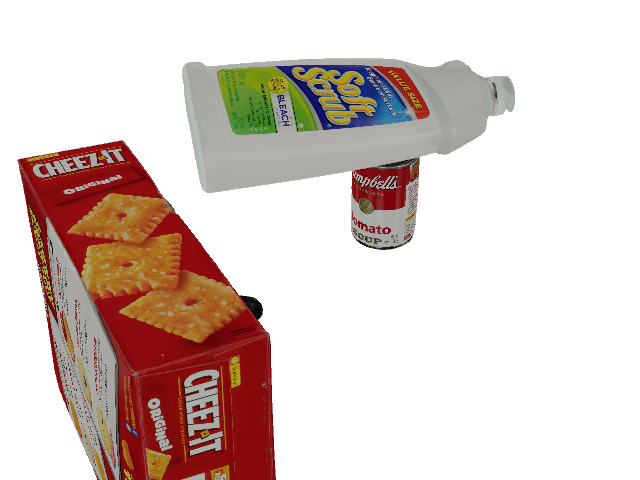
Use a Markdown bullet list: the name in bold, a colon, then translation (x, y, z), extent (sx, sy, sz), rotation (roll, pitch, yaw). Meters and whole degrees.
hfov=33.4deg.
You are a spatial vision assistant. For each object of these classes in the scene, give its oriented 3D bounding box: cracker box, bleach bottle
- **cracker box**: translation (-0.094, 0.065, 0.569), extent (0.072, 0.164, 0.214), rotation (-14, 34, -21)
- **bleach bottle**: translation (0.025, -0.103, 0.828), extent (0.250, 0.102, 0.068), rotation (-9, -31, -8)

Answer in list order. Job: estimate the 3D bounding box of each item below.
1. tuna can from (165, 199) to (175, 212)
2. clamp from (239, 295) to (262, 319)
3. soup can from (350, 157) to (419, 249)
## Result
- **tuna can**: translation (-0.170, -0.011, 0.928), extent (0.086, 0.034, 0.086), rotation (7, 32, -4)
- **clamp**: translation (-0.188, 0.066, 1.111), extent (0.210, 0.036, 0.164), rotation (16, 20, 29)
- **soup can**: translation (0.064, -0.050, 1.082), extent (0.068, 0.102, 0.068), rotation (0, 37, 0)
